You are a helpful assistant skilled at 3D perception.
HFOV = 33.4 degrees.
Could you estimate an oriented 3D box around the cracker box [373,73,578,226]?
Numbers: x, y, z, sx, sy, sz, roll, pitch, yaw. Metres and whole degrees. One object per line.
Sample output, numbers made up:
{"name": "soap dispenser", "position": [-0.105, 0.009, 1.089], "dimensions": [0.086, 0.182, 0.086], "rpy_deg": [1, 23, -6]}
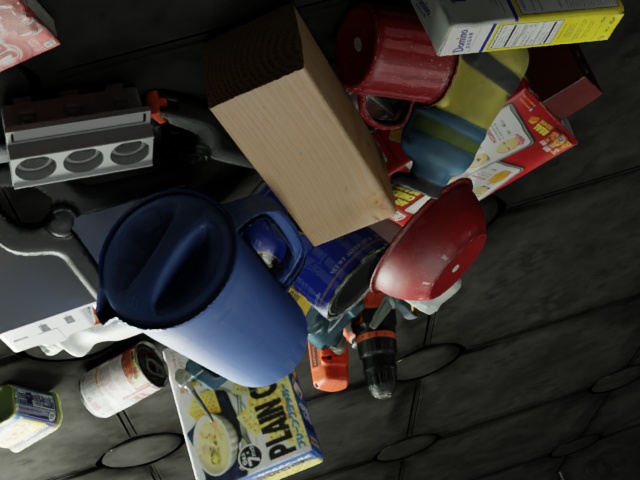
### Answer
{"name": "cracker box", "position": [0.148, -0.103, 1.153], "dimensions": [0.214, 0.072, 0.164], "rpy_deg": [-31, 151, 22]}

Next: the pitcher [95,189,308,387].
{"name": "pitcher", "position": [-0.089, 0.053, 1.019], "dimensions": [0.149, 0.145, 0.242], "rpy_deg": [5, 159, 22]}

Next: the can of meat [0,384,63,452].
{"name": "can of meat", "position": [-0.411, 0.237, 1.423], "dimensions": [0.102, 0.057, 0.083], "rpy_deg": [-31, 149, 20]}

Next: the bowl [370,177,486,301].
{"name": "bowl", "position": [0.127, 0.012, 1.139], "dimensions": [0.162, 0.055, 0.162], "rpy_deg": [-41, 160, -19]}

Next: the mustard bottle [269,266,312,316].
{"name": "mustard bottle", "position": [-0.030, 0.034, 1.216], "dimensions": [0.096, 0.191, 0.058], "rpy_deg": [43, 156, -19]}

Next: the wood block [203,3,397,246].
{"name": "wood block", "position": [-0.015, -0.099, 0.965], "dimensions": [0.091, 0.090, 0.206], "rpy_deg": [-22, 138, 14]}

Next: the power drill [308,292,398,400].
{"name": "power drill", "position": [0.047, 0.144, 1.441], "dimensions": [0.057, 0.184, 0.188], "rpy_deg": [6, 154, -23]}

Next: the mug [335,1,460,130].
{"name": "mug", "position": [0.064, -0.157, 0.957], "dimensions": [0.081, 0.093, 0.117], "rpy_deg": [2, 107, -28]}

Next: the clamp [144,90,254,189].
{"name": "clamp", "position": [-0.111, -0.092, 1.028], "dimensions": [0.120, 0.039, 0.171], "rpy_deg": [-21, 153, 3]}

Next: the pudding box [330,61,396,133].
{"name": "pudding box", "position": [0.004, -0.121, 1.053], "dimensions": [0.114, 0.039, 0.089], "rpy_deg": [-33, 148, 22]}

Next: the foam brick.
{"name": "foam brick", "position": [0.241, -0.172, 1.078], "dimensions": [0.051, 0.078, 0.052], "rpy_deg": [-30, 152, 23]}

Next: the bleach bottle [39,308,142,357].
{"name": "bleach bottle", "position": [-0.212, 0.067, 1.187], "dimensions": [0.251, 0.102, 0.068], "rpy_deg": [-31, 159, 20]}

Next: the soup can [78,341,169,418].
{"name": "soup can", "position": [-0.261, 0.186, 1.417], "dimensions": [0.102, 0.068, 0.068], "rpy_deg": [-29, 152, 19]}

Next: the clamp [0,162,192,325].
{"name": "clamp", "position": [-0.233, -0.029, 1.000], "dimensions": [0.209, 0.036, 0.164], "rpy_deg": [27, 97, -21]}

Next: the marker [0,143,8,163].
{"name": "marker", "position": [-0.263, -0.083, 0.966], "dimensions": [0.121, 0.020, 0.020], "rpy_deg": [-12, 152, -16]}

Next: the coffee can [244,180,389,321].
{"name": "coffee can", "position": [-0.007, 0.001, 1.129], "dimensions": [0.102, 0.140, 0.103], "rpy_deg": [-43, 161, -18]}

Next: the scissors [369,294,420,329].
{"name": "scissors", "position": [0.098, 0.090, 1.361], "dimensions": [0.016, 0.201, 0.096], "rpy_deg": [-19, 115, 22]}

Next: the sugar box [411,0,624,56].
{"name": "sugar box", "position": [0.169, -0.214, 0.934], "dimensions": [0.176, 0.093, 0.048], "rpy_deg": [-10, 151, -18]}

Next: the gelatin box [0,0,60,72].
{"name": "gelatin box", "position": [-0.250, -0.165, 0.807], "dimensions": [0.073, 0.030, 0.089], "rpy_deg": [-23, 153, 6]}
